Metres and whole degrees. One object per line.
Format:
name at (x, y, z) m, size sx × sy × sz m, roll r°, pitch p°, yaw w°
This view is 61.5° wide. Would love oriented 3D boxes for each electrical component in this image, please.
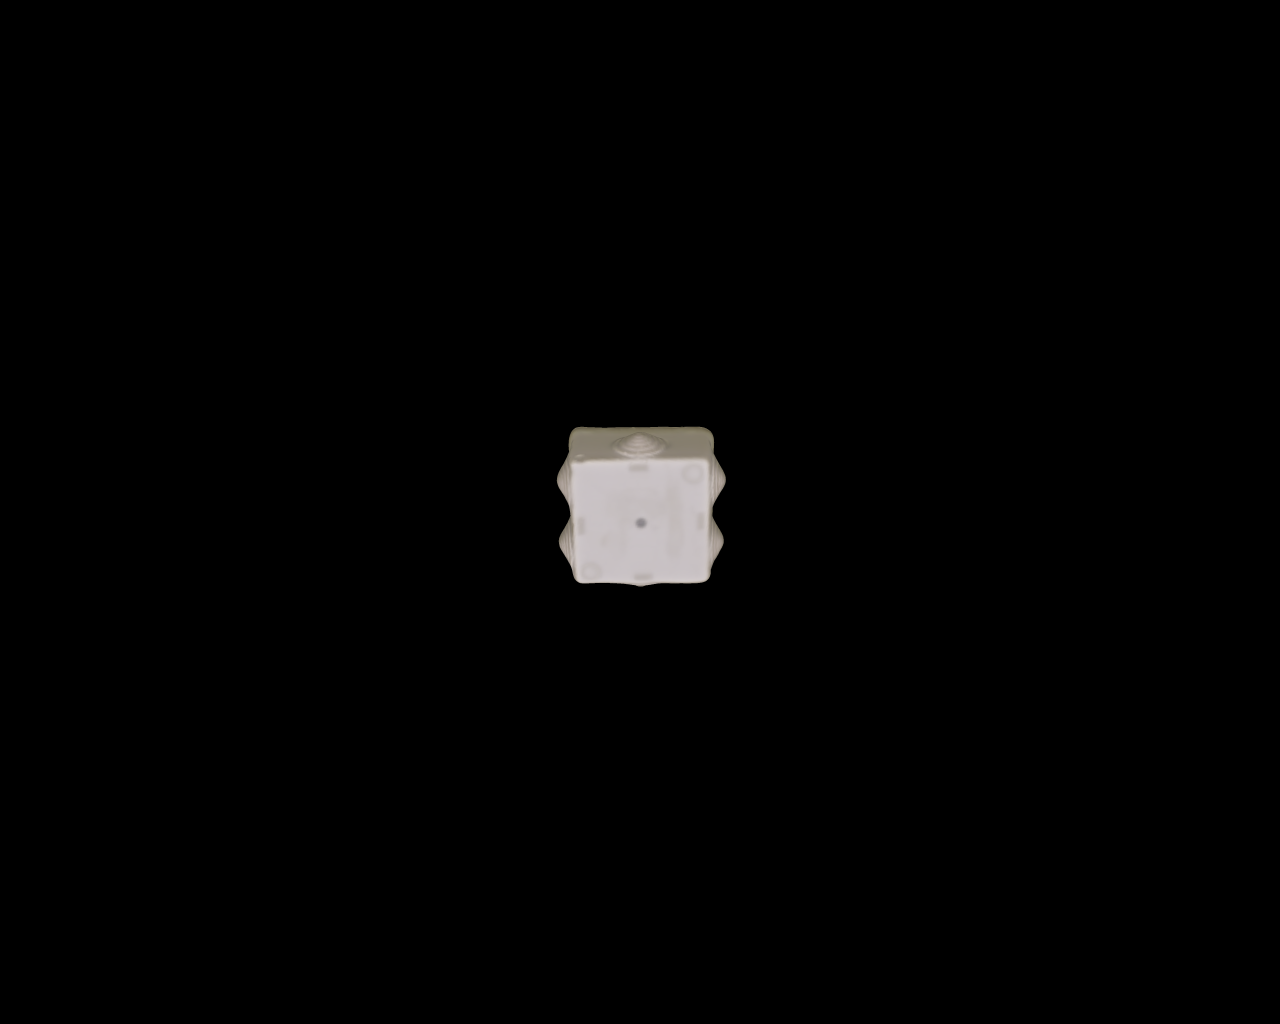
electrical component at (0.001, -0.003, 0.650) m, size 0.100 × 0.099 × 0.048 m, roll 0°, pitch 24°, yaw 0°
